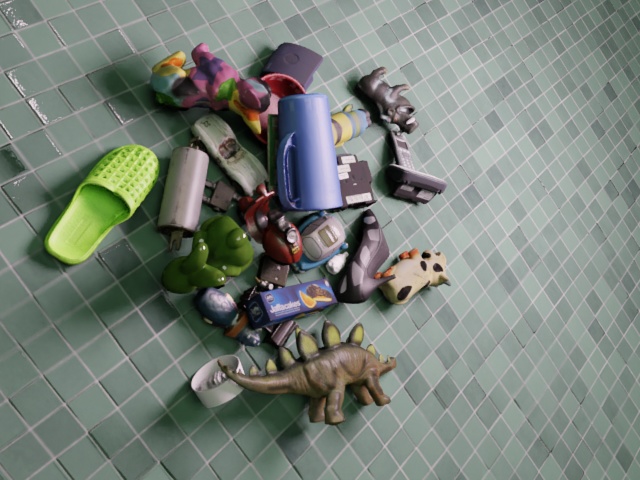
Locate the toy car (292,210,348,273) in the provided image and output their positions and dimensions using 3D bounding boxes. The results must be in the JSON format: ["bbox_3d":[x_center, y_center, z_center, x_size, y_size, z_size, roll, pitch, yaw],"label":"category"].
[{"bbox_3d":[-0.002,-0.004,1.175,0.162,0.103,0.109,-36,95,-33],"label":"toy car"}]

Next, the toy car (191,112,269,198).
[{"bbox_3d":[-0.190,-0.179,1.145,0.201,0.056,0.073,49,60,-9],"label":"toy car"}]

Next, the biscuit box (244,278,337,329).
[{"bbox_3d":[-0.056,0.128,1.097,0.202,0.059,0.063,-8,70,-48],"label":"biscuit box"}]

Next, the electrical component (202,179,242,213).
[{"bbox_3d":[-0.208,-0.088,1.131,0.094,0.021,0.063,25,67,-22],"label":"electrical component"}]

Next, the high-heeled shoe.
[{"bbox_3d":[0.087,0.037,1.238,0.086,0.145,0.249,63,11,-45],"label":"high-heeled shoe"}]

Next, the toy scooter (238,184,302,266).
[{"bbox_3d":[-0.100,-0.038,1.081,0.075,0.135,0.184,-34,71,-31],"label":"toy scooter"}]

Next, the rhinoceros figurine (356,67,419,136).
[{"bbox_3d":[0.178,-0.350,1.370,0.190,0.073,0.112,43,56,-4],"label":"rhinoceros figurine"}]

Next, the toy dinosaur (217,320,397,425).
[{"bbox_3d":[0.006,0.267,1.087,0.471,0.105,0.198,-1,74,-45],"label":"toy dinosaur"}]

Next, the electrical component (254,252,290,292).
[{"bbox_3d":[-0.102,0.069,1.134,0.078,0.045,0.102,26,65,-19],"label":"electrical component"}]

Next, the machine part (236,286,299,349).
[{"bbox_3d":[-0.110,0.159,1.111,0.138,0.039,0.084,47,64,-12],"label":"machine part"}]

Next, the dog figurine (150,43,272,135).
[{"bbox_3d":[-0.208,-0.291,1.082,0.191,0.108,0.219,-36,65,-28],"label":"dog figurine"}]

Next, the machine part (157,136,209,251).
[{"bbox_3d":[-0.271,-0.094,1.067,0.079,0.079,0.243,13,71,-25],"label":"machine part"}]

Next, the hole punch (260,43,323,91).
[{"bbox_3d":[-0.066,-0.398,1.255,0.116,0.092,0.142,34,67,-13],"label":"hole punch"}]

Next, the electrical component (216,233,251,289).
[{"bbox_3d":[-0.193,0.032,1.092,0.075,0.048,0.119,40,61,-14],"label":"electrical component"}]

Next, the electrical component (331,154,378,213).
[{"bbox_3d":[0.065,-0.138,1.273,0.115,0.058,0.134,-9,81,-32],"label":"electrical component"}]

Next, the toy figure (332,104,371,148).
[{"bbox_3d":[0.047,-0.269,1.279,0.180,0.089,0.082,-27,84,-29],"label":"toy figure"}]

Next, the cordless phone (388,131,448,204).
[{"bbox_3d":[0.239,-0.195,1.380,0.146,0.088,0.184,12,52,-25],"label":"cordless phone"}]

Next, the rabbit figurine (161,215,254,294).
[{"bbox_3d":[-0.207,0.046,0.984,0.170,0.159,0.121,-37,105,-14],"label":"rabbit figurine"}]

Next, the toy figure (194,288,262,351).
[{"bbox_3d":[-0.178,0.154,1.063,0.154,0.064,0.058,45,24,-17],"label":"toy figure"}]

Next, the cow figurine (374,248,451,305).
[{"bbox_3d":[0.232,0.087,1.289,0.195,0.085,0.127,-33,96,-28],"label":"cow figurine"}]
